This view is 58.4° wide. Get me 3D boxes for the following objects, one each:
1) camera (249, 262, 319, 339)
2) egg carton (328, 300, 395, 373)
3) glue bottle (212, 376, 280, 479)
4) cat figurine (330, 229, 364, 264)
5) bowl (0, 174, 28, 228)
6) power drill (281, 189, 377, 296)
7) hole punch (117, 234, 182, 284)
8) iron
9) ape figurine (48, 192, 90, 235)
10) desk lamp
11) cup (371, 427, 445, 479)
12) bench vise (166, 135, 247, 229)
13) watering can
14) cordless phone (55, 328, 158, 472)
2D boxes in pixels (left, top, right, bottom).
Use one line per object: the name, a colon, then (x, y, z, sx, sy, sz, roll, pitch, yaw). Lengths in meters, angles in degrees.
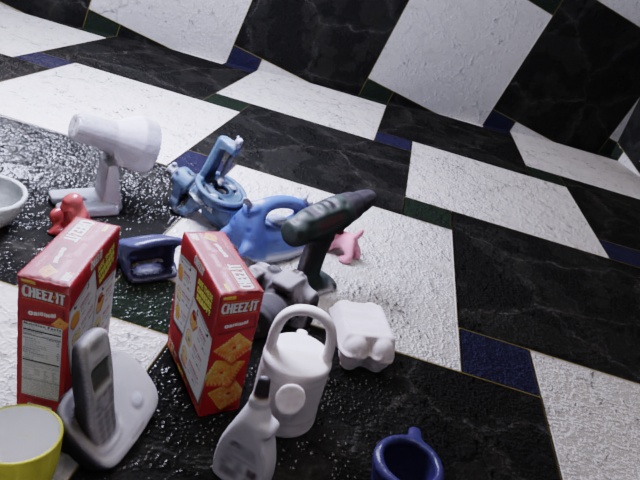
camera: (-0.089, 0.105, 1.016, 0.143, 0.101, 0.137, 25, 28, 18)
egg carton: (0.073, 0.168, 1.019, 0.107, 0.069, 0.150, 8, 28, -15)
glue bottle: (-0.082, 0.233, 0.696, 0.078, 0.173, 0.037, 25, 28, 18)
cat figurine: (0.044, -0.025, 1.316, 0.127, 0.118, 0.067, 27, 29, 22)
bowl: (-0.635, -0.061, 1.064, 0.167, 0.075, 0.167, 13, 27, -6)
power drill: (0.010, 0.004, 1.142, 0.075, 0.208, 0.230, 34, 32, 33)
hole punch: (-0.322, 0.018, 1.067, 0.109, 0.091, 0.100, -9, 36, -39)
iron: (-0.086, -0.042, 1.251, 0.259, 0.141, 0.118, -13, 38, -43)
ape figurine: (-0.480, -0.050, 1.108, 0.076, 0.092, 0.077, -12, 38, -42)
desk lamp: (-0.448, -0.163, 1.206, 0.204, 0.213, 0.117, -8, 35, -39)
cup: (0.104, 0.308, 0.741, 0.091, 0.095, 0.118, 19, 27, 7)
bench vise: (-0.249, -0.138, 1.260, 0.207, 0.220, 0.121, 16, 27, 0)
watering can: (-0.032, 0.179, 0.802, 0.101, 0.194, 0.172, 4, 29, -22)
cordless phone: (-0.257, 0.172, 0.705, 0.094, 0.185, 0.147, 17, 27, 3)
